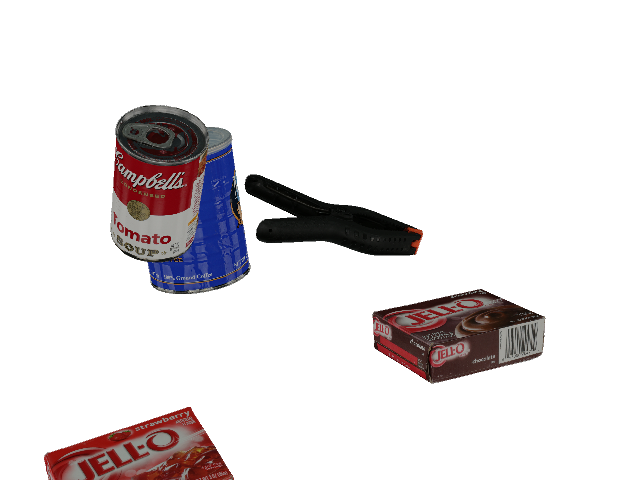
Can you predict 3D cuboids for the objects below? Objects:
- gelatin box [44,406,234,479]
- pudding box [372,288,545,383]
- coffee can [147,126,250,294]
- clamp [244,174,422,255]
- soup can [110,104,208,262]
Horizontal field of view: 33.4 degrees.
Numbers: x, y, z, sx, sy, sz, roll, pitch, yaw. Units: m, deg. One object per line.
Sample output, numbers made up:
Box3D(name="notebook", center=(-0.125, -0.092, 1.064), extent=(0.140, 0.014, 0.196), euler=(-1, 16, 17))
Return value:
Box3D(name="gelatin box", center=(-0.099, 0.132, 0.585), extent=(0.089, 0.030, 0.073), euler=(-15, 28, -20))
Box3D(name="pudding box", center=(0.112, 0.076, 0.873), extent=(0.113, 0.039, 0.090), euler=(-8, 17, -26))
Box3D(name="coffee can", center=(-0.129, -0.031, 1.052), extent=(0.103, 0.140, 0.103), euler=(-6, 20, 2))
Box3D(name="clamp", center=(0.014, -0.016, 1.194), extent=(0.210, 0.036, 0.164), euler=(15, 21, -7))
Box3D(name="soup can", center=(-0.124, -0.042, 0.807), extent=(0.068, 0.102, 0.068), euler=(8, 42, -7))
